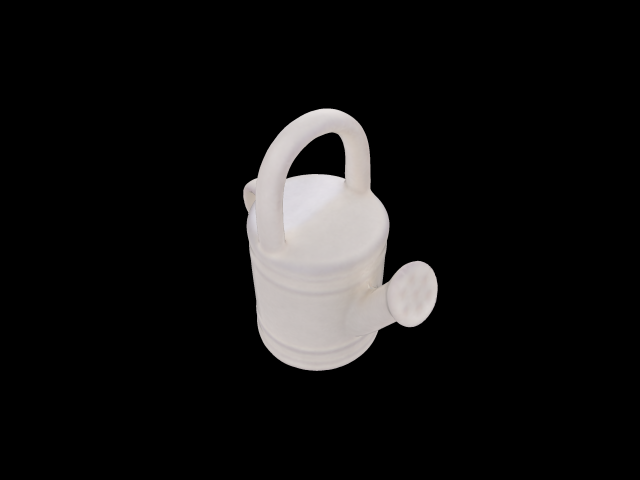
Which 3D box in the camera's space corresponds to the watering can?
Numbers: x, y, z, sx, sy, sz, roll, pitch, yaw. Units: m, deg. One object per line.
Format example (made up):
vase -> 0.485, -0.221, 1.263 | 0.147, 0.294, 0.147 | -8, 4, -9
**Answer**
watering can -> 0.005, 0.000, 0.401 | 0.172, 0.194, 0.101 | 19, 48, 18
